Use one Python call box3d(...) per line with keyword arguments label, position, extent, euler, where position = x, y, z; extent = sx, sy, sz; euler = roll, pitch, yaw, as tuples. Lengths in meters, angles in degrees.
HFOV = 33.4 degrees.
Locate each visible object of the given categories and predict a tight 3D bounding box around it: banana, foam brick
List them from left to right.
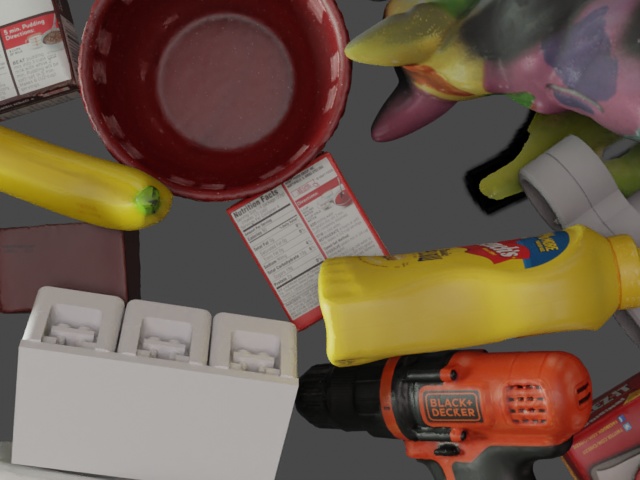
box3d(label="banana", position=(-0.155, -0.041, 0.614), extent=(0.198, 0.069, 0.037), euler=(16, 68, 26))
box3d(label="foam brick", position=(-0.151, 0.017, 0.650), extent=(0.078, 0.051, 0.053), euler=(-3, 86, 2))

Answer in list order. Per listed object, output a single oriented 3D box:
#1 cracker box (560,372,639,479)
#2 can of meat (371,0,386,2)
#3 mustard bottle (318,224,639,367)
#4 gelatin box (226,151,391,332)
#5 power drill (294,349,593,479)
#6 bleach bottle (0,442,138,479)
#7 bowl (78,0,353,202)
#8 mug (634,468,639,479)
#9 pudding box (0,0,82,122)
box3d(label="cracker box", position=(0.259, 0.161, 0.619), extent=(0.164, 0.072, 0.214), euler=(-33, 88, 1))
box3d(label="can of meat", position=(0.013, -0.188, 0.635), extent=(0.102, 0.084, 0.057), euler=(28, 92, 0))
box3d(label="mustard bottle", position=(0.097, 0.027, 0.586), extent=(0.191, 0.096, 0.058), euler=(-8, 96, 4))
box3d(label="gelatin box", position=(-0.004, 0.001, 0.656), extent=(0.073, 0.030, 0.089), euler=(-31, 88, 1))
box3d(label="power drill", position=(0.074, 0.154, 0.611), extent=(0.185, 0.057, 0.187), euler=(-7, 98, 36))
box3d(label="bleach bottle", position=(-0.177, 0.255, 0.635), extent=(0.102, 0.068, 0.251), euler=(10, 90, 3))
box3d(label="bowl", position=(-0.061, -0.101, 0.650), extent=(0.162, 0.055, 0.162), euler=(0, 87, 2))
box3d(label="mug", position=(0.195, 0.144, 0.544), extent=(0.117, 0.081, 0.093), euler=(-7, 89, 3))
box3d(label="pudding box", position=(-0.203, -0.133, 0.666), extent=(0.090, 0.039, 0.113), euler=(-17, 85, 3))
